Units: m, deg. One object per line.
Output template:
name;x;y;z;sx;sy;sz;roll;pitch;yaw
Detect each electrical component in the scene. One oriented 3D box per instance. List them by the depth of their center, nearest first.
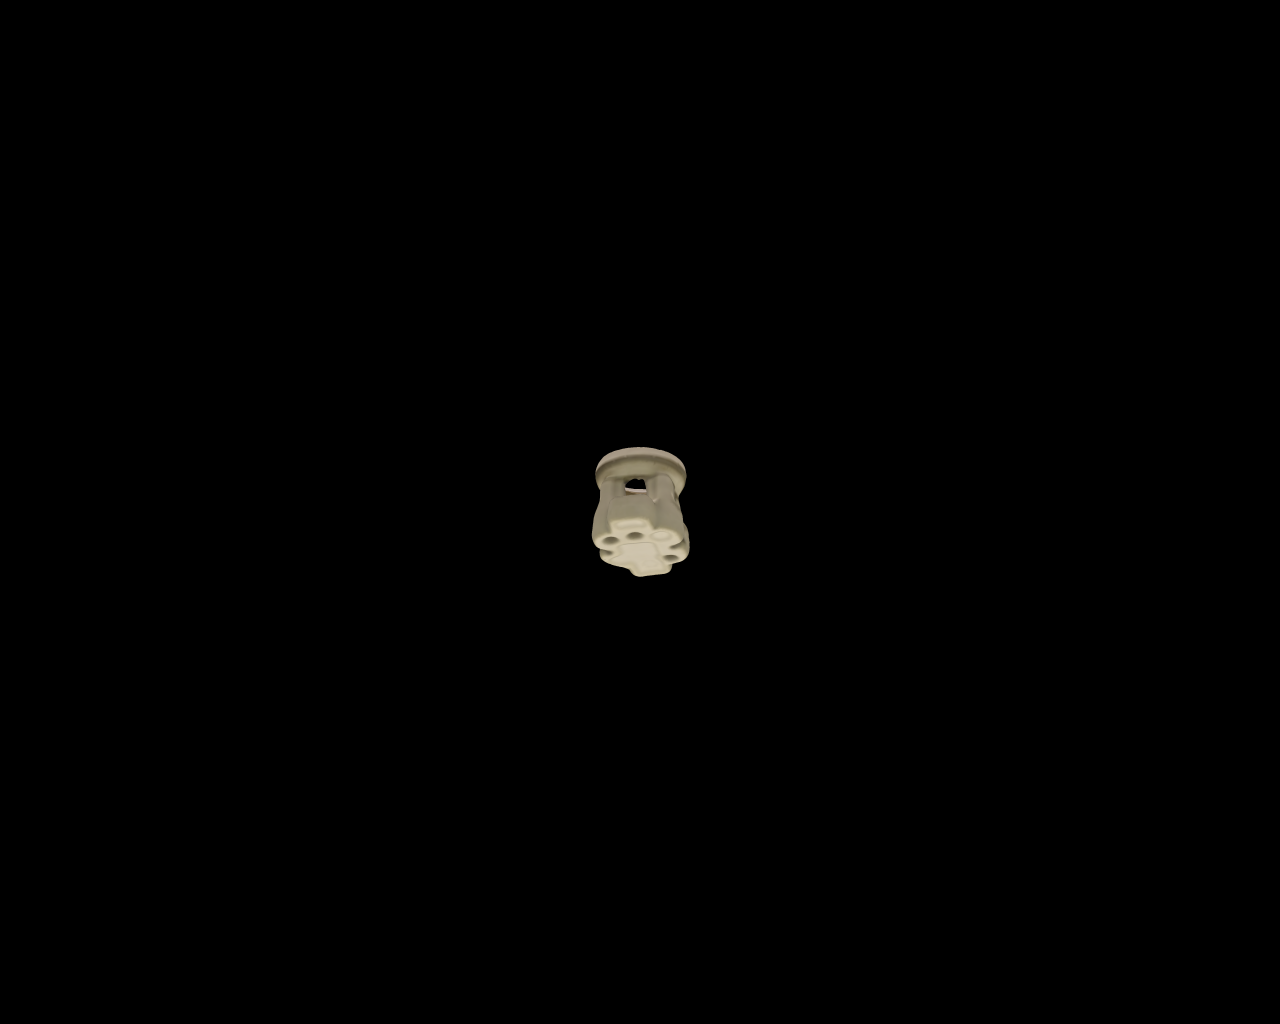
electrical component;0.001;-0.003;0.650;0.058;0.057;0.078;-5;-28;10
